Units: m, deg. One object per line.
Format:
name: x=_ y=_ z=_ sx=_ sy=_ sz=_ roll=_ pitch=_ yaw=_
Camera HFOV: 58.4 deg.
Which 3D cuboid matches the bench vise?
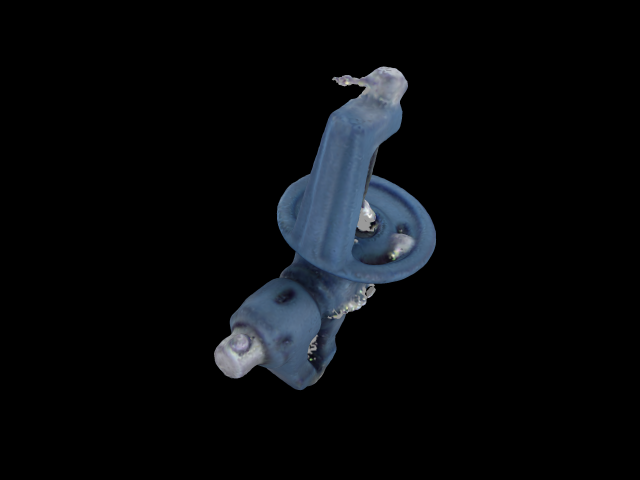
bench vise: x=0.015 y=0.005 z=0.398 sx=0.121 sy=0.220 sz=0.207 roll=17 pitch=58 yaw=12
